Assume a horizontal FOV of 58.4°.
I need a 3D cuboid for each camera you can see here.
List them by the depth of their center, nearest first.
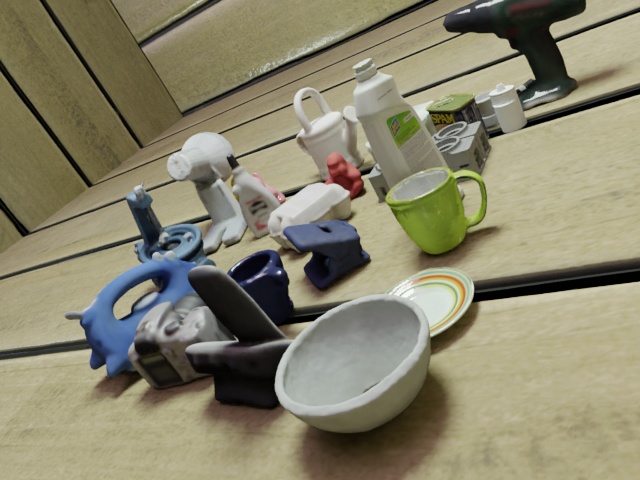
[{"bbox_3d":[-0.194,0.128,0.833,0.143,0.101,0.137,-19,25,25],"label":"camera"}]

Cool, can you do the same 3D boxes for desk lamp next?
[{"bbox_3d":[-0.238,-0.114,1.236,0.117,0.214,0.203,-23,24,17],"label":"desk lamp"}]

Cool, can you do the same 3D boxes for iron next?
[{"bbox_3d":[-0.281,0.099,0.943,0.118,0.142,0.259,-1,36,49],"label":"iron"}]

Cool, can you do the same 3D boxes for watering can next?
[{"bbox_3d":[0.014,-0.233,1.206,0.172,0.194,0.101,-19,25,24],"label":"watering can"}]

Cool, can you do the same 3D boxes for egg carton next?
[{"bbox_3d":[-0.019,-0.044,1.017,0.150,0.069,0.107,-39,25,-21],"label":"egg carton"}]

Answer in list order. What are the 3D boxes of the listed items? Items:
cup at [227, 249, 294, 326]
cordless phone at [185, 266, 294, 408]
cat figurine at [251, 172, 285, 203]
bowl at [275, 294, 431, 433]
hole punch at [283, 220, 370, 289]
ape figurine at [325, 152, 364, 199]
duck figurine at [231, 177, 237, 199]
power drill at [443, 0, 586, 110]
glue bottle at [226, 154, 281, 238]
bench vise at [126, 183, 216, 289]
[{"bbox_3d":[-0.069,0.074,0.803,0.117,0.095,0.092,-3,35,47],"label":"cup"},{"bbox_3d":[-0.111,0.102,0.679,0.147,0.185,0.094,-11,29,37],"label":"cordless phone"},{"bbox_3d":[-0.135,-0.101,1.211,0.067,0.118,0.128,-22,24,17],"label":"cat figurine"},{"bbox_3d":[0.043,0.134,0.574,0.167,0.075,0.167,-25,23,12],"label":"bowl"},{"bbox_3d":[0.008,0.003,0.862,0.101,0.091,0.108,-33,23,-7],"label":"hole punch"},{"bbox_3d":[0.040,-0.121,1.078,0.077,0.092,0.076,-10,30,39],"label":"ape figurine"},{"bbox_3d":[-0.175,-0.112,1.320,0.078,0.086,0.104,-43,26,-29],"label":"duck figurine"},{"bbox_3d":[0.356,-0.342,1.007,0.229,0.209,0.076,-15,27,31],"label":"power drill"},{"bbox_3d":[-0.135,-0.092,1.120,0.078,0.173,0.037,-30,23,0],"label":"glue bottle"},{"bbox_3d":[-0.315,0.003,1.079,0.206,0.220,0.121,-15,27,32],"label":"bench vise"}]
